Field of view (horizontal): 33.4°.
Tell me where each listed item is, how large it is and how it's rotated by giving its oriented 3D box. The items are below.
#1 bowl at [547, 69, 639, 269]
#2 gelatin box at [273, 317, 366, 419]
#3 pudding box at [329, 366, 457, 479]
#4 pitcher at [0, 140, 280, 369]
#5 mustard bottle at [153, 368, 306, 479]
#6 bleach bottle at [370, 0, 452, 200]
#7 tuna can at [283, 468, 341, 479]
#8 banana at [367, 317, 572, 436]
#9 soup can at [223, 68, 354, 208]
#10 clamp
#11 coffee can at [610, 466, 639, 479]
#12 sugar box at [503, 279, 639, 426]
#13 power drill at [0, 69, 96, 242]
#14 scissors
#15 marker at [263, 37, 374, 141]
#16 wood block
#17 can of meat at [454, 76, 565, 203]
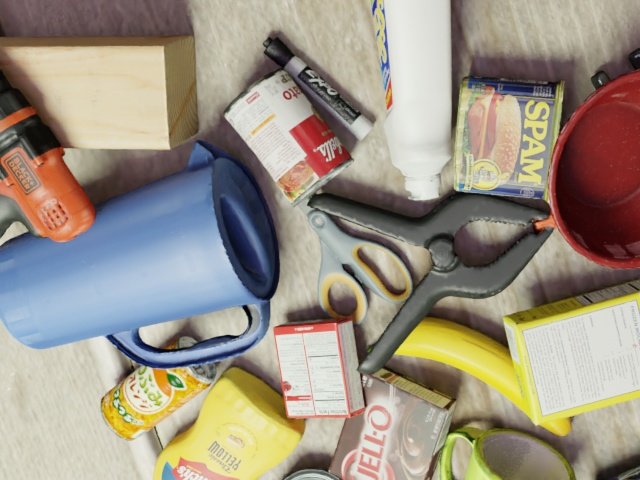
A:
[{"bbox_3d":[0.244,-0.061,0.850,0.162,0.055,0.162,-5,109,-14],"label":"bowl"},{"bbox_3d":[0.000,0.118,0.974,0.073,0.030,0.089,-8,92,36],"label":"gelatin box"},{"bbox_3d":[0.067,0.182,0.982,0.090,0.039,0.113,23,106,20],"label":"pudding box"},{"bbox_3d":[-0.163,0.029,0.952,0.243,0.149,0.145,-17,139,18],"label":"pitcher"},{"bbox_3d":[-0.105,0.220,1.024,0.096,0.058,0.192,37,108,-2],"label":"mustard bottle"},{"bbox_3d":[0.077,-0.156,0.871,0.068,0.102,0.251,-8,103,-6],"label":"bleach bottle"},{"bbox_3d":[-0.009,0.260,1.006,0.086,0.034,0.086,2,71,-5],"label":"tuna can"},{"bbox_3d":[0.143,0.115,0.963,0.198,0.037,0.070,23,141,7],"label":"banana"},{"bbox_3d":[-0.028,-0.088,0.922,0.069,0.068,0.102,-38,89,17],"label":"soup can"},{"bbox_3d":[0.104,0.024,0.932,0.210,0.036,0.164,-10,90,5],"label":"clamp"},{"bbox_3d":[0.313,0.237,0.926,0.140,0.102,0.103,-30,97,16],"label":"coffee can"},{"bbox_3d":[0.254,0.088,0.911,0.176,0.048,0.093,-15,101,-3],"label":"sugar box"},{"bbox_3d":[-0.305,-0.049,0.902,0.188,0.057,0.184,-31,95,20],"label":"power drill"},{"bbox_3d":[-0.006,0.001,0.971,0.202,0.016,0.096,38,105,0],"label":"scissors"},{"bbox_3d":[-0.003,-0.134,0.935,0.121,0.020,0.020,42,107,-2],"label":"marker"},{"bbox_3d":[-0.220,-0.131,0.940,0.206,0.090,0.090,2,106,10],"label":"wood block"},{"bbox_3d":[0.158,-0.087,0.898,0.084,0.057,0.102,6,105,12],"label":"can of meat"}]
